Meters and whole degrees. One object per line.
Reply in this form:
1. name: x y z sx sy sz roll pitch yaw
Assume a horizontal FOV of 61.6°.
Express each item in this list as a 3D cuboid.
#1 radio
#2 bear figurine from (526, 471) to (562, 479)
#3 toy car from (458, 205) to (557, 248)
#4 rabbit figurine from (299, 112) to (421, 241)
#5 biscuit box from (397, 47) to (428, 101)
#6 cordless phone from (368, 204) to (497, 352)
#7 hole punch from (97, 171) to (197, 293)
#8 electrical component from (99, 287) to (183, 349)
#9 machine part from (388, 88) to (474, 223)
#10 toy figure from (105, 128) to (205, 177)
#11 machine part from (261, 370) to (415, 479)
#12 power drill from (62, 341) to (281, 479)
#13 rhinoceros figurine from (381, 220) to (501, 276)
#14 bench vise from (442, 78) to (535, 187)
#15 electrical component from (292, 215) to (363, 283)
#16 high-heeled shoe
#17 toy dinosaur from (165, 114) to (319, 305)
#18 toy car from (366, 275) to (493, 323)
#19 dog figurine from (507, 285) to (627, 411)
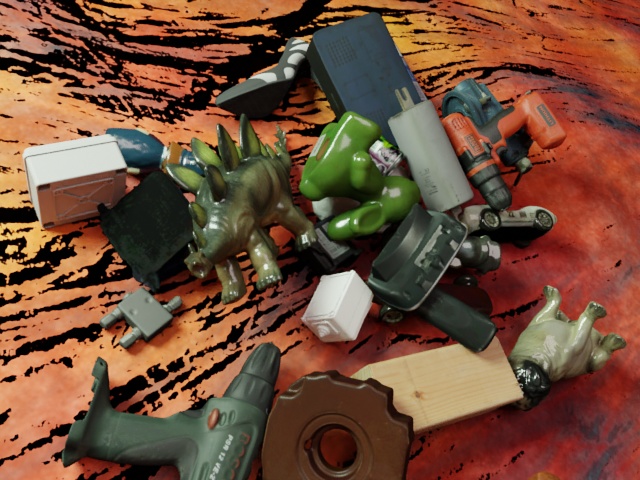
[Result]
1. radio: 0.083 -0.259 0.918 0.131 0.073 0.229 -27 93 -9
2. bear figurine: 0.301 0.383 0.636 0.196 0.131 0.120 32 55 7
3. toy car: 0.319 -0.025 0.931 0.202 0.073 0.056 -1 61 -22
4. rabbit figurine: 0.067 -0.075 0.759 0.170 0.121 0.159 30 71 -16
5. biscuit box: 0.138 -0.319 1.052 0.059 0.062 0.203 -10 64 -28
6. cordless phone: 0.171 0.050 0.722 0.184 0.088 0.146 34 79 15
7. hole punch: -0.209 -0.012 0.711 0.116 0.092 0.142 -39 80 0
8. electrical component: -0.221 0.091 0.671 0.063 0.021 0.094 44 54 9
9. machine part: 0.176 -0.128 0.852 0.079 0.079 0.243 -25 93 -33
10. toy figure: -0.234 -0.121 0.778 0.154 0.064 0.058 14 18 -19
11. machine part: 0.019 0.233 0.600 0.180 0.056 0.179 -3 79 14
12. power drill: -0.160 0.196 0.602 0.207 0.086 0.232 23 56 -17
13. rhinoceros figurine: 0.191 0.017 0.839 0.190 0.112 0.073 6 77 -4
14. bench vise: 0.275 -0.187 0.997 0.241 0.129 0.223 -25 80 -11
15. electrical component: -0.002 -0.002 0.804 0.075 0.047 0.119 -27 74 -34
16. high-heeled shoe: -0.094 -0.296 0.934 0.249 0.086 0.145 -18 65 -35
17. toy dinosaur: -0.088 -0.062 0.712 0.198 0.105 0.471 64 16 -13
18. toy car: 0.164 0.090 0.807 0.202 0.053 0.089 6 48 -13
19. dog figurine: 0.346 0.190 0.807 0.190 0.121 0.172 -49 114 -12
